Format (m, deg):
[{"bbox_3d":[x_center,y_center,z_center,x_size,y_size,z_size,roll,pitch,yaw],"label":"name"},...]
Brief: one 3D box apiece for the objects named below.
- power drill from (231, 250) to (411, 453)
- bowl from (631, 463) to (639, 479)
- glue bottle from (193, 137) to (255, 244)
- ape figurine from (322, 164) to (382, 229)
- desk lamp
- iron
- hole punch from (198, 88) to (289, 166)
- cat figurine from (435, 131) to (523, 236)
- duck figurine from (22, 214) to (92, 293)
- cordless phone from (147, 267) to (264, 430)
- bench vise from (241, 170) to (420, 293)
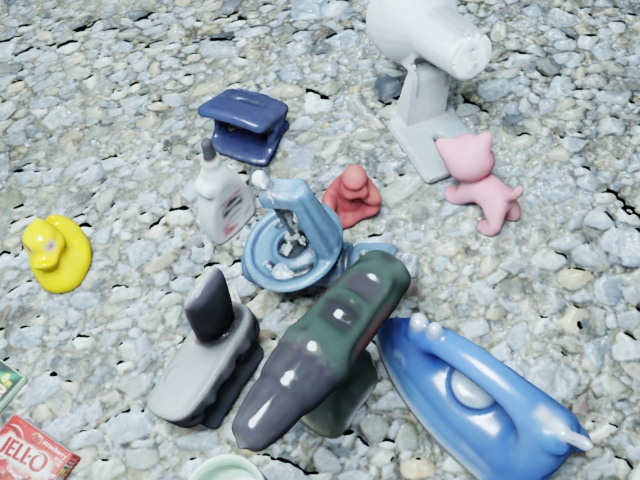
[{"bbox_3d":[0.009,0.125,0.568,0.075,0.208,0.230,30,66,18],"label":"power drill"},{"bbox_3d":[0.363,0.281,0.541,0.167,0.075,0.167,-1,60,2],"label":"bowl"},{"bbox_3d":[-0.124,-0.065,0.703,0.037,0.173,0.078,31,66,19],"label":"glue bottle"},{"bbox_3d":[0.042,-0.063,0.741,0.077,0.092,0.076,11,61,9],"label":"ape figurine"},{"bbox_3d":[0.150,-0.223,0.758,0.118,0.214,0.203,-23,62,-10],"label":"desk lamp"},{"bbox_3d":[0.153,0.145,0.589,0.257,0.141,0.119,38,69,21],"label":"iron"},{"bbox_3d":[-0.107,-0.176,0.813,0.108,0.091,0.101,18,63,12],"label":"hole punch"},{"bbox_3d":[0.206,-0.084,0.732,0.067,0.118,0.127,-37,65,-17],"label":"cat figurine"},{"bbox_3d":[-0.340,0.005,0.722,0.077,0.086,0.104,-11,60,-3],"label":"duck figurine"},{"bbox_3d":[-0.131,0.111,0.595,0.094,0.185,0.148,21,63,14],"label":"cordless phone"},{"bbox_3d":[0.005,-0.008,0.638,0.207,0.220,0.121,-7,60,-1],"label":"bench vise"}]
